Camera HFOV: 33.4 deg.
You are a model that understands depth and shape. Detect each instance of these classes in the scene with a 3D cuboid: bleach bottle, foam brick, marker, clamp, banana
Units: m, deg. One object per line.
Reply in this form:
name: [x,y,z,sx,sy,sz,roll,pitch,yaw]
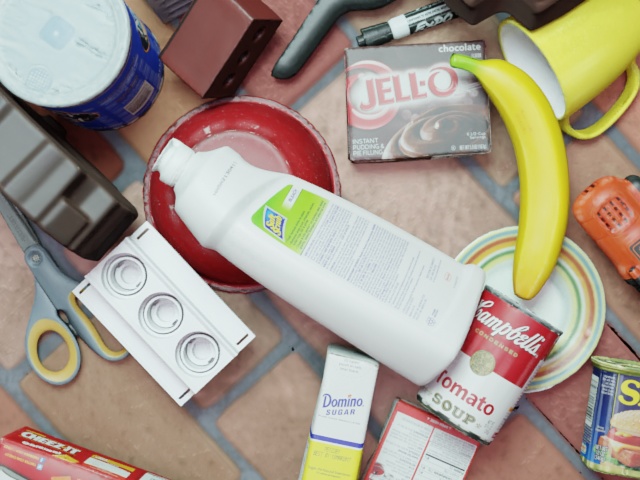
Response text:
bleach bottle: [-0.005,0.001,0.778,0.250,0.068,0.102,33,47,-6]
foam brick: [-0.077,-0.157,0.829,0.051,0.052,0.078,42,113,13]
marker: [0.087,-0.179,0.855,0.121,0.020,0.020,-20,88,1]
clamp: [0.014,-0.202,0.850,0.171,0.039,0.120,-15,95,8]
banana: [0.156,-0.055,0.816,0.069,0.037,0.198,-17,96,2]

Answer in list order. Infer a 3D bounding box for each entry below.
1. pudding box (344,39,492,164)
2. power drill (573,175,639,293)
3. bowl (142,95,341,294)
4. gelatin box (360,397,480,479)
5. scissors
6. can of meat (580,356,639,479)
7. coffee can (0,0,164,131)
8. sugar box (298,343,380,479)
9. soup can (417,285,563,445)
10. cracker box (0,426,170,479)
pudding box: [0.076,-0.108,0.844,0.113,0.039,0.090,-3,89,2]
power drill: [0.312,-0.014,0.796,0.188,0.057,0.184,-42,93,5]
bowl: [-0.064,-0.038,0.840,0.162,0.055,0.162,0,88,2]
gelatin box: [0.077,0.179,0.843,0.073,0.030,0.089,23,90,1]
scissors: [-0.237,0.034,0.864,0.202,0.016,0.096,43,91,2]
can of meat: [0.256,0.139,0.825,0.102,0.057,0.084,8,91,1]
coffee can: [-0.180,-0.141,0.803,0.103,0.140,0.103,0,89,2]
sugar box: [0.009,0.171,0.814,0.048,0.093,0.176,14,90,1]
soup can: [0.126,0.094,0.803,0.068,0.068,0.102,33,92,2]
cracker box: [-0.198,0.274,0.831,0.164,0.072,0.214,18,90,3]
